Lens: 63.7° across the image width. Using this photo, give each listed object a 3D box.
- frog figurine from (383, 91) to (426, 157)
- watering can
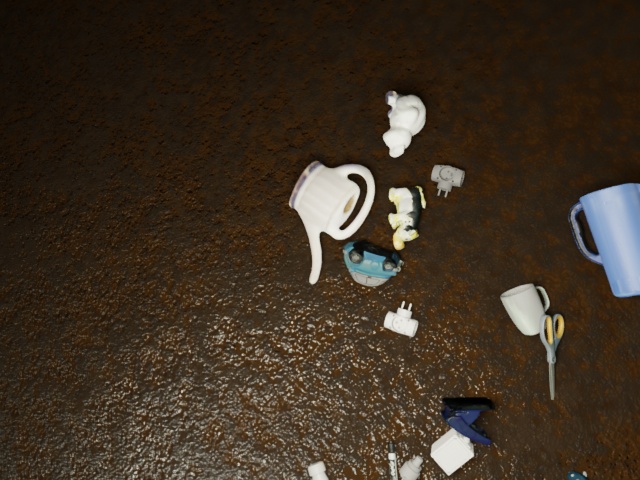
[{"bbox_3d":[0.227,-0.302,1.369,0.123,0.163,0.134,2,-31,-7],"label":"frog figurine"},{"bbox_3d":[0.004,-0.072,1.429,0.226,0.347,0.103,35,3,24],"label":"watering can"}]
